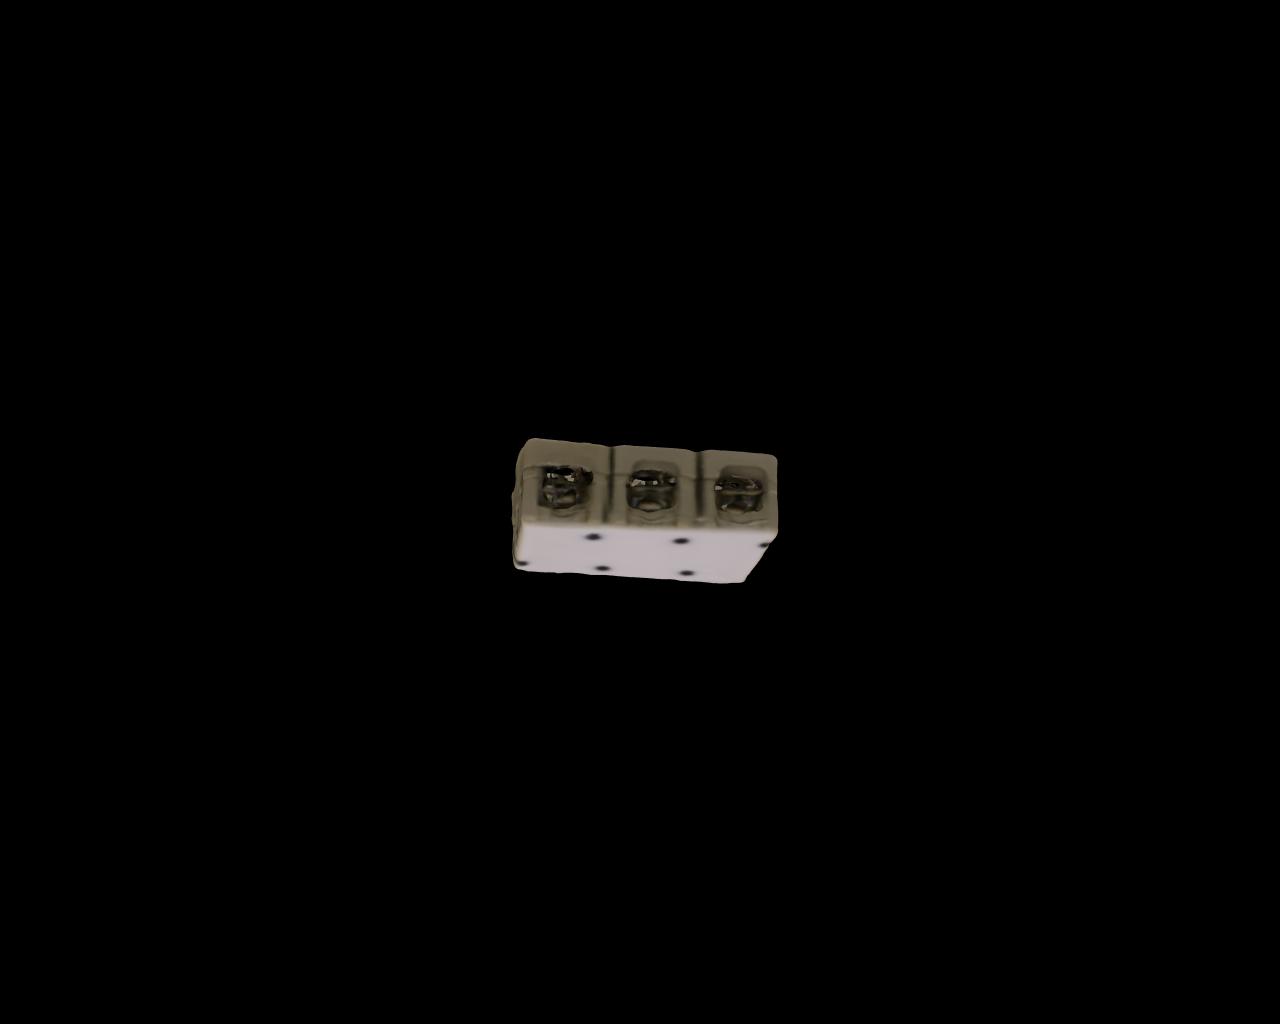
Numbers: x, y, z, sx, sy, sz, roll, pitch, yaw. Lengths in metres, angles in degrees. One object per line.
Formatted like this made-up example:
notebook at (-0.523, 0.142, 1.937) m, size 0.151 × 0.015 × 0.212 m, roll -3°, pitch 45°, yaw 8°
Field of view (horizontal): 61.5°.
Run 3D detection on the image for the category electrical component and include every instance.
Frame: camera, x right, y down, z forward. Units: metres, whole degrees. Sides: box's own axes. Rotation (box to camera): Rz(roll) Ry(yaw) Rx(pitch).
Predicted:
electrical component at (0.001, -0.003, 0.650) m, size 0.150 × 0.062 × 0.089 m, roll 4°, pitch -23°, yaw -9°
